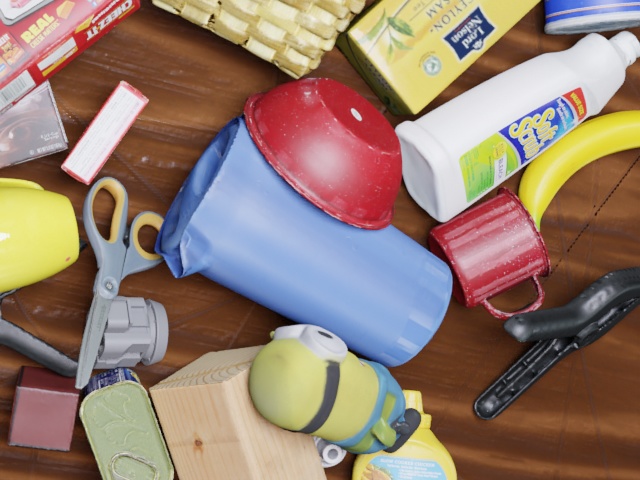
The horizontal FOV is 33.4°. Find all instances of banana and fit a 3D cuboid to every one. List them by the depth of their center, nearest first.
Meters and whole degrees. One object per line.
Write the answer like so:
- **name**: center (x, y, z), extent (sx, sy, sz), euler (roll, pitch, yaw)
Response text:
- **banana**: center (0.259, -0.080, 1.016), extent (0.197, 0.037, 0.069), euler (-33, 104, -8)

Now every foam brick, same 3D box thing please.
- **foam brick**: center (-0.234, 0.143, 0.905), extent (0.051, 0.078, 0.053), euler (9, 94, -14)

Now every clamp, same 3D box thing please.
- **clamp**: center (-0.276, 0.048, 0.909), extent (0.171, 0.039, 0.120), euler (9, 75, -11)
- **clamp**: center (0.233, 0.076, 0.982), extent (0.209, 0.164, 0.036), euler (-31, 62, -15)

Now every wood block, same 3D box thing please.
- **wood block**: center (-0.059, 0.205, 0.925), extent (0.090, 0.091, 0.206), euler (-28, 104, -54)

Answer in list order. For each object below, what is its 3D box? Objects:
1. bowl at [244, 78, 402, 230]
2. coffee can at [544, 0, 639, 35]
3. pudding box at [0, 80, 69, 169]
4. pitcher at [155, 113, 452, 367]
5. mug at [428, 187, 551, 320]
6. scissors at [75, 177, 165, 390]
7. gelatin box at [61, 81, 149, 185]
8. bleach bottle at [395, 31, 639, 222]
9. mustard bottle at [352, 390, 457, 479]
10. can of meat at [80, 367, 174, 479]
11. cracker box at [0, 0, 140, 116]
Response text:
- **bowl**: center (0.016, -0.085, 0.896), extent (0.162, 0.162, 0.055), euler (36, 116, -13)
- **coffee can**: center (0.251, -0.263, 0.965), extent (0.102, 0.103, 0.140), euler (-6, 95, -12)
- **pudding box**: center (-0.278, -0.104, 0.896), extent (0.113, 0.039, 0.090), euler (-18, 97, -11)
- **pitcher**: center (-0.006, 0.001, 0.926), extent (0.242, 0.145, 0.149), euler (31, 99, -17)
- **mug**: center (0.156, 0.020, 0.969), extent (0.081, 0.093, 0.117), euler (-26, 73, -5)
- **scissors**: center (-0.161, 0.039, 0.885), extent (0.096, 0.016, 0.202), euler (20, 50, -39)
- **gelatin box**: center (-0.182, -0.090, 0.900), extent (0.030, 0.073, 0.089), euler (35, 87, -13)
- **bleach bottle**: center (0.188, -0.121, 0.965), extent (0.250, 0.068, 0.102), euler (-34, 142, -13)
- **mustard bottle**: center (0.076, 0.234, 0.979), extent (0.096, 0.058, 0.191), euler (5, 82, 2)
- **can of meat**: center (-0.168, 0.165, 0.917), extent (0.057, 0.084, 0.102), euler (-19, 98, -11)
- **cracker box**: center (-0.274, -0.224, 0.850), extent (0.164, 0.072, 0.214), euler (-41, 87, -9)
